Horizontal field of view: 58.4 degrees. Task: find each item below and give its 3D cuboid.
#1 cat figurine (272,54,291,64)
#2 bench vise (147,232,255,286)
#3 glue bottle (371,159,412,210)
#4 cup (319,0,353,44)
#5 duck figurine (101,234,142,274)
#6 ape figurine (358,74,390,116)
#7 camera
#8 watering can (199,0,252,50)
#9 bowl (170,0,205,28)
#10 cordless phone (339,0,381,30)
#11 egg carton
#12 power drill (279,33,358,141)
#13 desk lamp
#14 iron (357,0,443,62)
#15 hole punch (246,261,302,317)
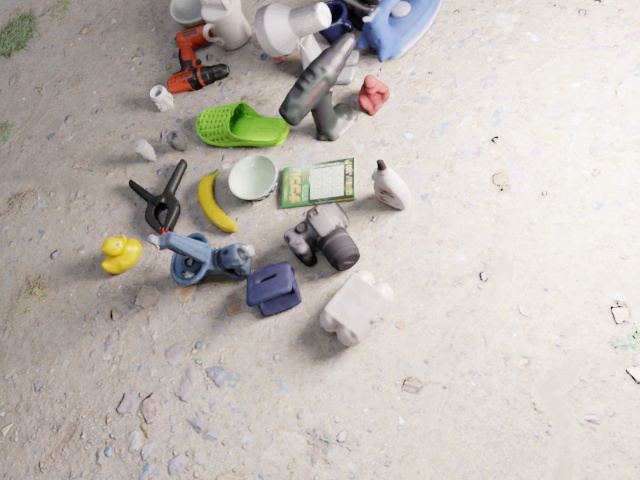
[{"bbox_3d":[-0.122,-0.530,1.492,0.067,0.118,0.127,-35,61,1],"label":"cat figurine"},{"bbox_3d":[-0.255,0.019,1.232,0.207,0.220,0.121,-25,61,7],"label":"bench vise"},{"bbox_3d":[0.140,-0.122,1.190,0.078,0.173,0.037,21,75,25],"label":"glue bottle"},{"bbox_3d":[0.046,-0.538,1.452,0.117,0.095,0.092,35,81,28],"label":"cup"},{"bbox_3d":[-0.494,0.029,1.385,0.104,0.086,0.077,-44,61,-4],"label":"duck figurine"},{"bbox_3d":[0.123,-0.351,1.345,0.077,0.092,0.076,-12,64,13],"label":"ape figurine"},{"bbox_3d":[0.011,0.004,1.219,0.143,0.101,0.136,-35,61,1],"label":"camera"},{"bbox_3d":[-0.265,-0.620,1.536,0.100,0.194,0.173,1,67,19],"label":"watering can"},{"bbox_3d":[-0.342,-0.667,1.651,0.167,0.075,0.167,-7,65,16],"label":"bowl"},{"bbox_3d":[0.091,-0.624,1.424,0.147,0.185,0.094,36,82,28],"label":"cordless phone"},{"bbox_3d":[0.075,0.137,1.156,0.107,0.069,0.150,34,81,28],"label":"egg carton"},{"bbox_3d":[0.015,-0.329,1.304,0.230,0.209,0.075,-45,61,-4],"label":"power drill"},{"bbox_3d":[-0.030,-0.483,1.385,0.202,0.214,0.118,4,68,20],"label":"desk lamp"},{"bbox_3d":[0.199,-0.561,1.385,0.258,0.142,0.118,-46,61,-5],"label":"iron"},{"bbox_3d":[-0.106,0.098,1.222,0.108,0.091,0.101,-22,62,8],"label":"hole punch"}]
